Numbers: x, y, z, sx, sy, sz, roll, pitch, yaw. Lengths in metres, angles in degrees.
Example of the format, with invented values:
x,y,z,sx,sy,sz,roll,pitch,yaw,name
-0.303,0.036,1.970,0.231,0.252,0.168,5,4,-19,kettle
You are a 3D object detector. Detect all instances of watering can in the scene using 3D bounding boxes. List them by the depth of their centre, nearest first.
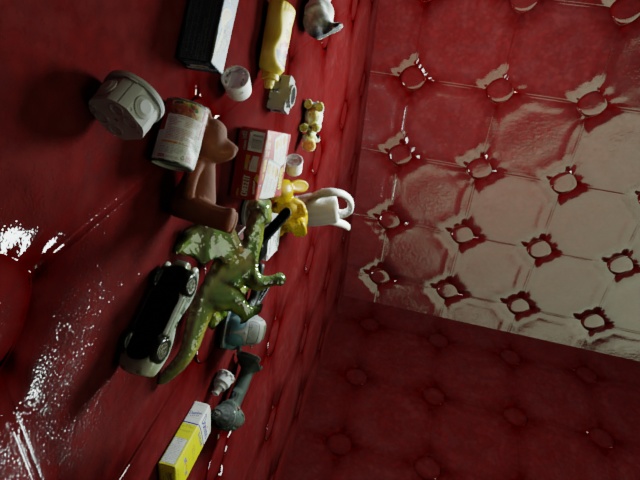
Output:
x,y,z,sx,sy,sz,roll,pitch,yaw,name
0.005,-0.088,1.756,0.342,0.224,0.106,76,9,-69,watering can

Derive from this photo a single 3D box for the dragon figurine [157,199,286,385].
x,y,z,sx,sy,sz,roll,pitch,yaw,name
-0.213,0.068,1.022,0.417,0.122,0.238,-48,129,-31,dragon figurine

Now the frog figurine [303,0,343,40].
x,y,z,sx,sy,sz,roll,pitch,yaw,name
-0.006,-0.661,1.467,0.158,0.121,0.140,62,31,-11,frog figurine
